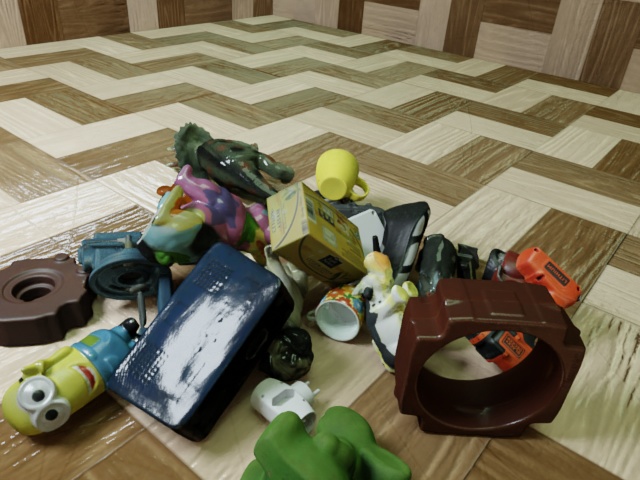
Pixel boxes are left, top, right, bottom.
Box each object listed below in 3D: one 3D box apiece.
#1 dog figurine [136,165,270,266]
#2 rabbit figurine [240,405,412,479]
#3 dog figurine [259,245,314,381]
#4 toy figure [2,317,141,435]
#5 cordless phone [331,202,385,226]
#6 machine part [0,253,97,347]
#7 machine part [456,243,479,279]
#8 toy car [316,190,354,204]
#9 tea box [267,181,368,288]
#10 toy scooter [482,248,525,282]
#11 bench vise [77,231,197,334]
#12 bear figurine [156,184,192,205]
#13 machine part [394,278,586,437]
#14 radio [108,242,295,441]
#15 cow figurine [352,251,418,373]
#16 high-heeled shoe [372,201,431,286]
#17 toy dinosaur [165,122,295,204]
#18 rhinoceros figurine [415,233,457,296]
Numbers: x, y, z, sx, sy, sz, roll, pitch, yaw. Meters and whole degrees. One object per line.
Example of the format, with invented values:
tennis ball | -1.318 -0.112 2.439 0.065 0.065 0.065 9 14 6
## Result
dog figurine | -0.142 -0.006 0.813 0.219 0.108 0.192 29 38 -17
rabbit figurine | 0.018 0.238 0.584 0.159 0.121 0.170 22 21 21
dog figurine | -0.053 0.122 0.808 0.172 0.121 0.190 18 47 -59
toy figure | -0.302 0.171 0.677 0.082 0.089 0.180 44 44 5
cordless phone | 0.063 -0.045 1.100 0.147 0.088 0.184 2 20 0
machine part | -0.436 0.088 0.825 0.179 0.056 0.179 2 33 -1
machine part | 0.263 0.050 0.963 0.039 0.084 0.139 -10 17 21
toy car | -0.008 -0.079 1.151 0.202 0.056 0.074 -19 32 -35
tea box | -0.002 -0.002 0.811 0.068 0.169 0.098 -24 53 23
toy scooter | 0.336 0.087 0.903 0.135 0.075 0.184 17 36 19
bench vise | -0.252 0.066 0.829 0.223 0.128 0.241 4 53 -29
bear figurine | -0.240 -0.051 1.043 0.120 0.131 0.196 -5 11 -35
machine part | 0.199 0.146 0.664 0.201 0.201 0.087 3 32 -1
radio | -0.143 0.126 0.685 0.131 0.073 0.229 25 69 27
cow figurine | 0.099 0.103 0.785 0.068 0.098 0.167 4 50 -52
high-heeled shoe | 0.144 0.027 0.926 0.086 0.145 0.249 1 21 35
toy dinosaur | -0.185 -0.151 1.094 0.192 0.131 0.405 10 9 -35
rhinoceros figurine | 0.189 0.077 0.861 0.073 0.112 0.190 12 52 4
